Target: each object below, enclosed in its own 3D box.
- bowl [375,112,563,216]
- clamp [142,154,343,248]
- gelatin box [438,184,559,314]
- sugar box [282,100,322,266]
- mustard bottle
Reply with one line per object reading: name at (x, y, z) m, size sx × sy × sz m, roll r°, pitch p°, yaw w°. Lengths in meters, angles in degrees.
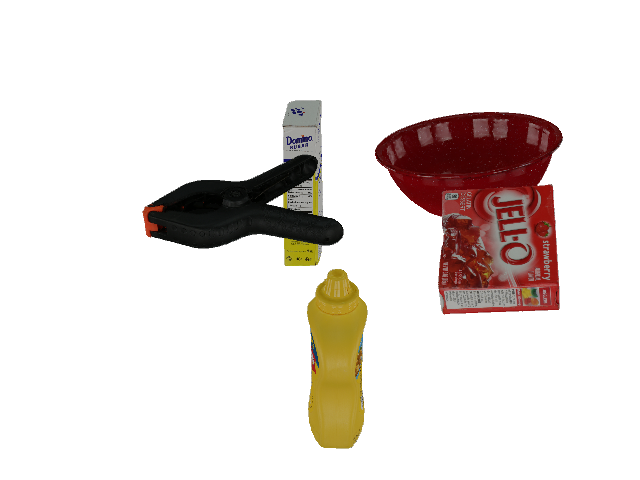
bowl at (0.131, -0.062, 0.934) m, size 0.162 × 0.055 × 0.162 m, roll -8°, pitch 23°, yaw 3°
clamp at (-0.068, -0.034, 0.943) m, size 0.171 × 0.039 × 0.120 m, roll -1°, pitch 32°, yaw -3°
gelatin box at (0.114, 0.004, 0.682) m, size 0.073 × 0.089 × 0.030 m, roll -3°, pitch -43°, yaw 13°
sugar box at (-0.021, -0.067, 1.248) m, size 0.048 × 0.176 × 0.093 m, roll -1°, pitch 25°, yaw 4°
mustard bottle at (0.016, 0.108, 1.046) m, size 0.058 × 0.192 × 0.096 m, roll 2°, pitch 37°, yaw 2°
